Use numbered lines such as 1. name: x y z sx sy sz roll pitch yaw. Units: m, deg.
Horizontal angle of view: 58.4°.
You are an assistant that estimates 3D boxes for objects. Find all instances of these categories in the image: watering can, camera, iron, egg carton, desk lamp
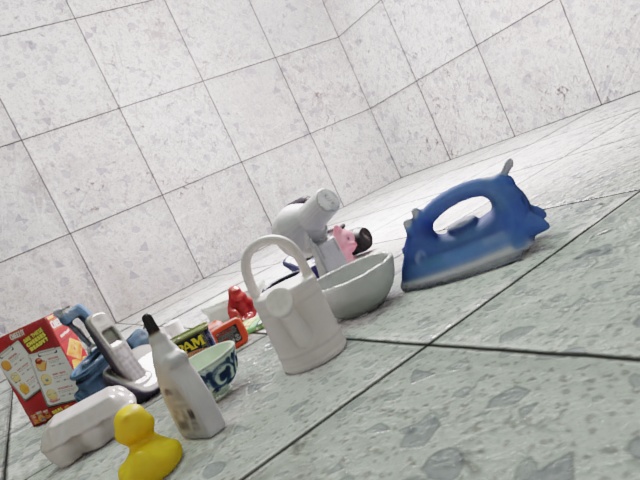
1. watering can: -0.043 0.084 0.818 0.101 0.194 0.172 -27 6 -19
2. camera: 0.061 0.008 1.534 0.136 0.101 0.143 -20 8 41
3. iron: 0.221 -0.020 0.913 0.257 0.141 0.119 -23 6 21
4. egg carton: -0.364 0.293 0.913 0.150 0.069 0.107 -27 6 -21
5. desk lamp: 0.011 0.004 1.212 0.118 0.213 0.202 -30 8 -38

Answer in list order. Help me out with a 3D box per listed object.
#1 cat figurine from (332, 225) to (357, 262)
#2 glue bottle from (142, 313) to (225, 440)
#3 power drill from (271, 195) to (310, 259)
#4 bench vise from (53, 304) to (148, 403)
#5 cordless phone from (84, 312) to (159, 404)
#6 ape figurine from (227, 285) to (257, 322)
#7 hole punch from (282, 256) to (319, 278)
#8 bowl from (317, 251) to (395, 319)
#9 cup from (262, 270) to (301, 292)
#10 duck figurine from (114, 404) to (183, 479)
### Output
1. cat figurine: 0.045 0.024 1.367 0.128 0.118 0.067 -30 8 -38
2. glue bottle: -0.184 0.171 0.731 0.078 0.173 0.037 -19 9 45
3. power drill: -0.048 -0.009 1.608 0.076 0.208 0.229 -29 7 -33
4. bench vise: -0.459 0.219 1.218 0.121 0.220 0.208 -21 7 31
5. cordless phone: -0.356 0.206 1.080 0.094 0.185 0.148 -23 6 17
6. ape figurine: -0.189 0.150 1.344 0.078 0.092 0.076 -28 7 -26
7. hole punch: -0.022 0.063 1.435 0.109 0.091 0.100 -30 8 -38
8. bowl: 0.060 0.086 0.964 0.167 0.075 0.167 -25 6 3
9. cup: -0.053 0.115 1.074 0.092 0.095 0.117 -26 6 -14
10. duck figurine: -0.214 0.239 0.681 0.077 0.086 0.104 -26 6 -12
